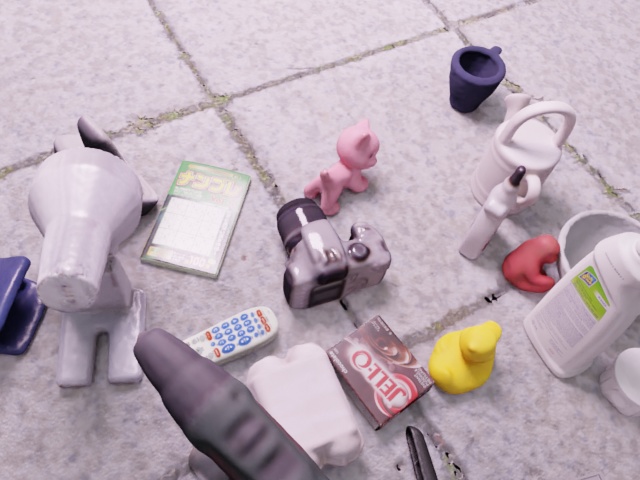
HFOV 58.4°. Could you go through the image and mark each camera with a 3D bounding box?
[{"bbox_3d":[0.007,0.003,0.767,0.143,0.101,0.136,-16,62,-17],"label":"camera"}]

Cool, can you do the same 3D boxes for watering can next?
[{"bbox_3d":[0.295,-0.137,0.838,0.101,0.194,0.172,-16,62,-16],"label":"watering can"}]

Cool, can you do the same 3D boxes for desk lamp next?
[{"bbox_3d":[-0.256,0.034,0.645,0.118,0.213,0.203,-4,59,-10],"label":"desk lamp"}]

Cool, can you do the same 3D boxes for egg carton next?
[{"bbox_3d":[-0.021,0.198,0.662,0.107,0.069,0.150,-18,62,-17],"label":"egg carton"}]

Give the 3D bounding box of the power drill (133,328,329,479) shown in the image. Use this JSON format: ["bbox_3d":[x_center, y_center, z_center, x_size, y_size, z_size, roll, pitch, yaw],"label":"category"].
[{"bbox_3d":[-0.089,0.201,0.568,0.229,0.208,0.076,37,61,15],"label":"power drill"}]

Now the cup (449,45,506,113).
[{"bbox_3d":[0.263,-0.273,0.976,0.091,0.095,0.118,37,61,15],"label":"cup"}]

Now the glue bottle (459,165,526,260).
[{"bbox_3d":[0.242,-0.044,0.785,0.037,0.173,0.078,32,60,12],"label":"glue bottle"}]

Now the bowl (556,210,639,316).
[{"bbox_3d":[0.404,0.044,0.811,0.167,0.075,0.167,4,58,-5],"label":"bowl"}]

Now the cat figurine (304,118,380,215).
[{"bbox_3d":[0.039,-0.116,0.835,0.067,0.118,0.128,40,62,17],"label":"cat figurine"}]

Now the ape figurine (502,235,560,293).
[{"bbox_3d":[0.302,0.027,0.798,0.076,0.092,0.078,15,58,2],"label":"ape figurine"}]

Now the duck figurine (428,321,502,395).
[{"bbox_3d":[0.187,0.141,0.716,0.105,0.086,0.077,-35,68,-25],"label":"duck figurine"}]

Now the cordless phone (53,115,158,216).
[{"bbox_3d":[-0.291,-0.114,0.749,0.147,0.185,0.094,41,62,17],"label":"cordless phone"}]

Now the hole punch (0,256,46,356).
[{"bbox_3d":[-0.392,0.075,0.674,0.101,0.091,0.108,8,58,-2],"label":"hole punch"}]
